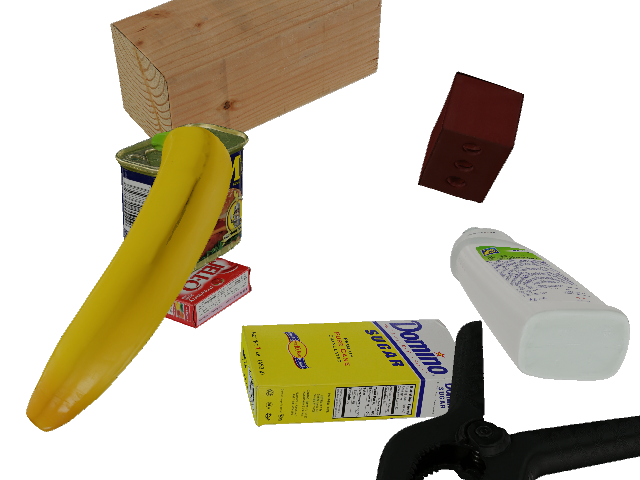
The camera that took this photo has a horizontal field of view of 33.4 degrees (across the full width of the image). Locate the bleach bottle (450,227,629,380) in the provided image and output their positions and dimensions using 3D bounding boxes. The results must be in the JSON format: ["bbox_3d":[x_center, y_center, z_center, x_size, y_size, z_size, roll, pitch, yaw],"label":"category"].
[{"bbox_3d":[0.189,0.044,1.002,0.102,0.068,0.251,3,20,-11],"label":"bleach bottle"}]

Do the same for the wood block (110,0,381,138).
[{"bbox_3d":[-0.058,-0.159,0.892,0.205,0.091,0.090,-27,53,-24],"label":"wood block"}]

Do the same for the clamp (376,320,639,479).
[{"bbox_3d":[0.098,0.127,0.676,0.209,0.036,0.165,-26,39,-31],"label":"clamp"}]

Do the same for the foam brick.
[{"bbox_3d":[0.109,-0.073,0.776,0.053,0.051,0.078,17,-30,1],"label":"foam brick"}]

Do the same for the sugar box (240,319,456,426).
[{"bbox_3d":[0.027,0.106,0.877,0.176,0.048,0.093,-4,29,-10],"label":"sugar box"}]

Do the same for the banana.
[{"bbox_3d":[-0.082,0.004,0.518,0.037,0.197,0.070,36,-46,-19],"label":"banana"}]

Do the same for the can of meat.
[{"bbox_3d":[-0.097,-0.029,0.761,0.058,0.084,0.101,16,27,27],"label":"can of meat"}]

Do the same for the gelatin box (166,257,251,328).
[{"bbox_3d":[-0.121,0.044,1.026,0.073,0.030,0.089,17,32,30],"label":"gelatin box"}]
